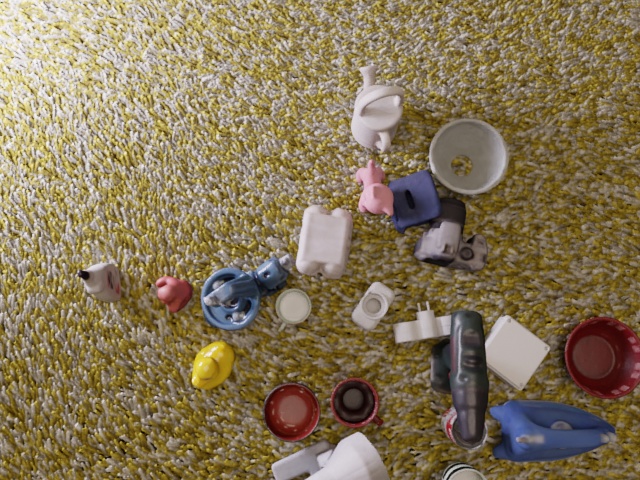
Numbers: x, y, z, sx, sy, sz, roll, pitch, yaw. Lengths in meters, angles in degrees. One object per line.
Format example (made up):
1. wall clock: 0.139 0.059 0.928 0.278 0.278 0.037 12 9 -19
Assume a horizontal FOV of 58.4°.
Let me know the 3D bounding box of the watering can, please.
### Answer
1. watering can: 0.115 -0.272 1.173 0.101 0.194 0.173 -34 82 -6

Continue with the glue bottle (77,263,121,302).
1. glue bottle: -0.432 0.077 1.113 0.037 0.173 0.078 -13 80 -3

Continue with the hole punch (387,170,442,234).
1. hole punch: 0.193 -0.079 1.192 0.101 0.091 0.108 -15 80 -3

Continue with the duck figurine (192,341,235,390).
1. duck figurine: -0.215 0.248 1.130 0.077 0.086 0.105 35 81 5

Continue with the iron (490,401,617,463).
1. iron: 0.465 0.370 1.091 0.258 0.141 0.119 -1 80 -1

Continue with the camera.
1. camera: 0.277 -0.014 1.177 0.143 0.101 0.137 12 80 2

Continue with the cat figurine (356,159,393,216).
1. cat figurine: 0.114 -0.103 1.182 0.067 0.118 0.128 -7 80 -2

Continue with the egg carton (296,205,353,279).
1. egg carton: 0.011 0.004 1.185 0.107 0.069 0.150 8 80 1

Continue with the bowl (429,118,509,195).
1. bowl: 0.308 -0.168 1.218 0.167 0.075 0.167 0 80 -1

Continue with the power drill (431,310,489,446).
1. power drill: 0.264 0.250 1.075 0.075 0.208 0.230 2 80 0

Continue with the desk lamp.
1. desk lamp: 0.016 0.435 1.036 0.203 0.213 0.118 -24 81 -5

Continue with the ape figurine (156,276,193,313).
1. ape figurine: -0.299 0.108 1.151 0.076 0.092 0.078 -9 80 -2

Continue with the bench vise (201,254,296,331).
1. bench vise: -0.150 0.083 1.093 0.121 0.220 0.207 38 82 6
